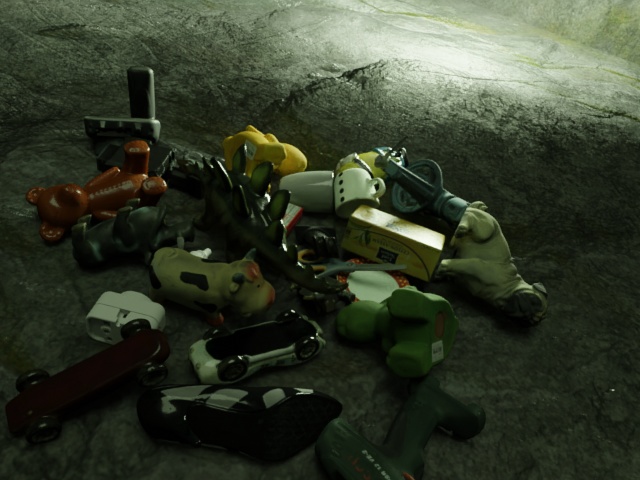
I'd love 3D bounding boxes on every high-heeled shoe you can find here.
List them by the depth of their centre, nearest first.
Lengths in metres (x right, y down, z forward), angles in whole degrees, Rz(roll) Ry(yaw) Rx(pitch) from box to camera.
[{"bbox_3d":[-0.103,0.218,0.697,0.248,0.086,0.145,4,6,-37],"label":"high-heeled shoe"}]

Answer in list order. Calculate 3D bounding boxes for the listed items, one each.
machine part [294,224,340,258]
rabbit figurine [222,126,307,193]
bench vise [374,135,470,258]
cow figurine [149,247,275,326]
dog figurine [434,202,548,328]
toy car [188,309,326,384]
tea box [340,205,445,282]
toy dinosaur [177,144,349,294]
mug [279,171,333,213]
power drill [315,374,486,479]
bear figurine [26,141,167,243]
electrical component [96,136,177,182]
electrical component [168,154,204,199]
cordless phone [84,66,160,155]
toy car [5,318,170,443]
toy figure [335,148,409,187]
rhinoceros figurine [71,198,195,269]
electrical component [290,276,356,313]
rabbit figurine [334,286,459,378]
[{"bbox_3d":[-0.002,-0.003,0.956,0.084,0.039,0.139,9,12,-14],"label":"machine part"},{"bbox_3d":[-0.110,-0.163,1.107,0.173,0.121,0.163,-7,31,-45],"label":"rabbit figurine"},{"bbox_3d":[0.202,-0.092,1.045,0.240,0.129,0.224,29,19,-37],"label":"bench vise"},{"bbox_3d":[-0.159,0.061,0.797,0.195,0.127,0.085,16,43,9],"label":"cow figurine"},{"bbox_3d":[0.313,0.041,0.923,0.191,0.172,0.121,24,5,12],"label":"dog figurine"},{"bbox_3d":[-0.085,0.151,0.761,0.202,0.056,0.074,-8,39,-33],"label":"toy car"},{"bbox_3d":[0.133,0.003,0.970,0.170,0.068,0.098,22,20,8],"label":"tea box"},{"bbox_3d":[-0.111,-0.028,0.859,0.105,0.198,0.472,-27,51,-30],"label":"toy dinosaur"},{"bbox_3d":[-0.026,-0.104,1.065,0.107,0.080,0.110,0,45,-1],"label":"mug"},{"bbox_3d":[0.125,0.279,0.664,0.232,0.085,0.207,32,51,25],"label":"power drill"},{"bbox_3d":[-0.379,-0.080,0.906,0.196,0.132,0.120,-12,65,-36],"label":"bear figurine"},{"bbox_3d":[-0.357,-0.145,1.042,0.134,0.058,0.115,11,38,-3],"label":"electrical component"},{"bbox_3d":[-0.228,-0.120,1.053,0.119,0.047,0.075,18,41,6],"label":"electrical component"},{"bbox_3d":[-0.395,-0.261,1.069,0.147,0.184,0.089,1,46,-14],"label":"cordless phone"},{"bbox_3d":[-0.284,0.175,0.670,0.202,0.053,0.089,-28,57,-14],"label":"toy car"},{"bbox_3d":[0.116,-0.152,1.158,0.180,0.082,0.089,-14,45,-32],"label":"toy figure"},{"bbox_3d":[-0.298,-0.005,0.856,0.190,0.112,0.073,-14,16,-11],"label":"rhinoceros figurine"},{"bbox_3d":[-0.001,0.082,0.849,0.078,0.045,0.102,-26,23,-18],"label":"electrical component"},{"bbox_3d":[0.108,0.116,0.804,0.170,0.121,0.159,0,10,37],"label":"rabbit figurine"}]
